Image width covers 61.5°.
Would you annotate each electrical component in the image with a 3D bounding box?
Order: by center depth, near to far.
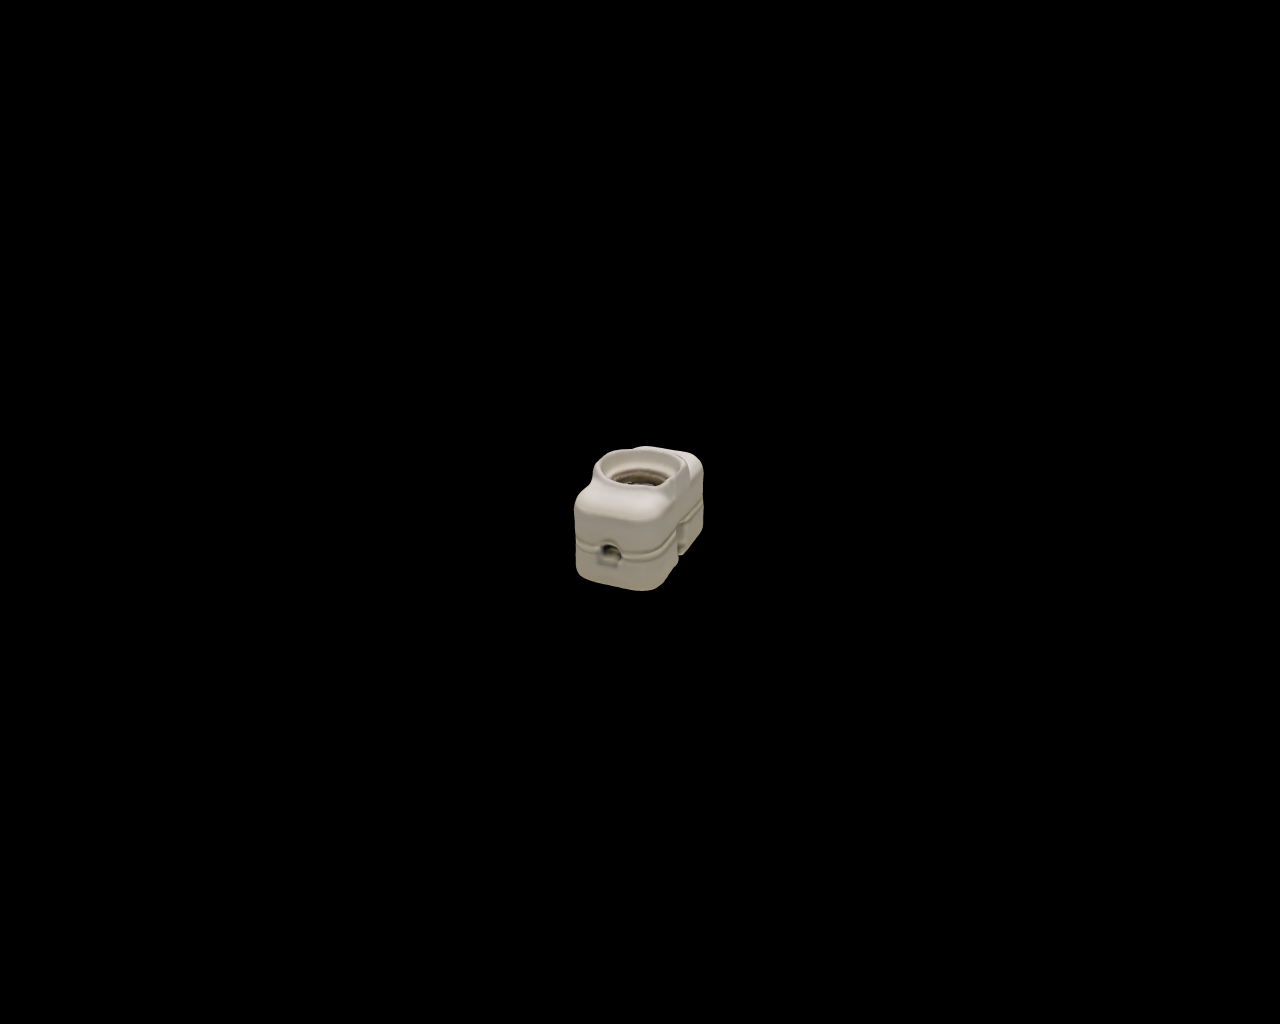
[{"bbox_3d":[0.001,-0.003,0.650,0.054,0.059,0.095,11,29,21],"label":"electrical component"}]
